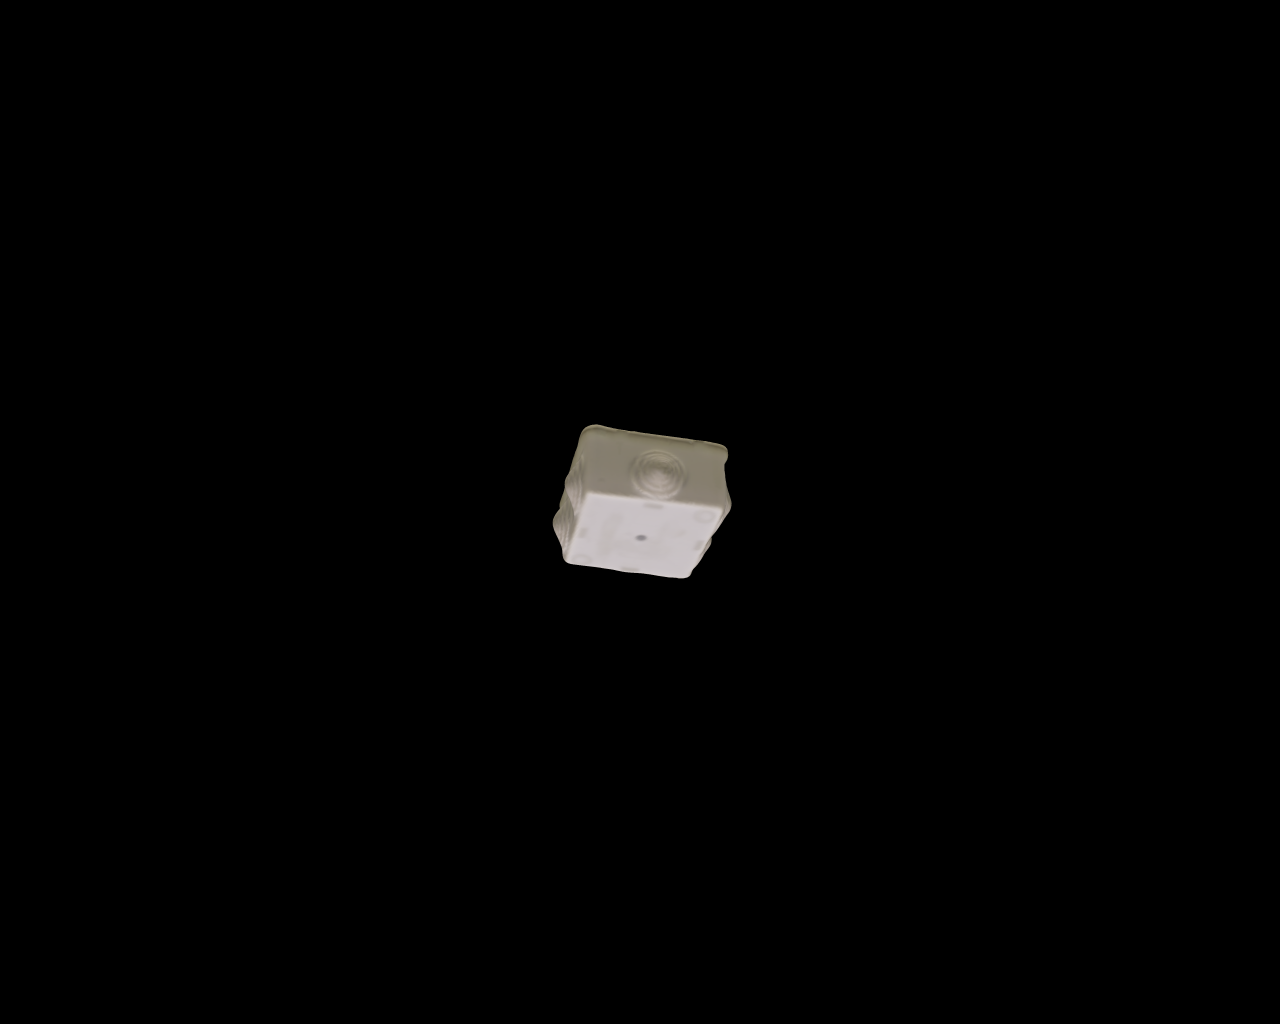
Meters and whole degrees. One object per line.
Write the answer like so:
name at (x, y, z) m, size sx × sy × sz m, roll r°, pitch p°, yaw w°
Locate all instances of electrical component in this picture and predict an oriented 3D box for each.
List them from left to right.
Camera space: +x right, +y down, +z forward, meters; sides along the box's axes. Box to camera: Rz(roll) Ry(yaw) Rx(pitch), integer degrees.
electrical component at (0.001, -0.003, 0.650) m, size 0.100 × 0.048 × 0.099 m, roll 8°, pitch -35°, yaw -11°
